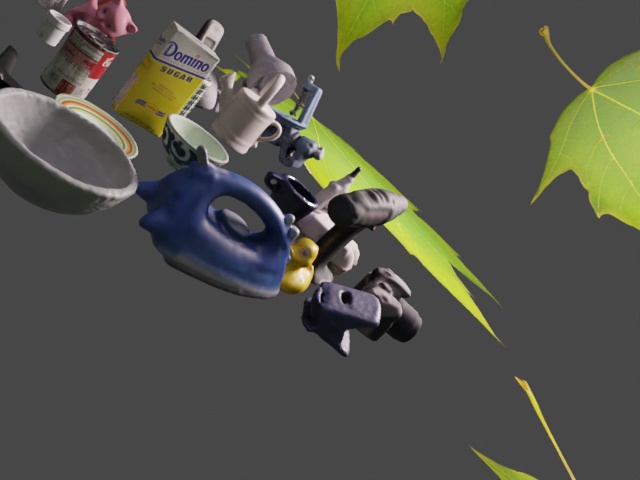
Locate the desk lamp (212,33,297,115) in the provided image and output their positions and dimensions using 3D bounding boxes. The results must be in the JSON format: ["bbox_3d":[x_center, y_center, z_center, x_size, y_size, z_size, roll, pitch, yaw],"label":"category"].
[{"bbox_3d":[-0.180,-0.397,1.429,0.202,0.213,0.118,53,18,29],"label":"desk lamp"}]

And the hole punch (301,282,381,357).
[{"bbox_3d":[0.033,0.110,0.892,0.101,0.091,0.108,41,16,-12],"label":"hole punch"}]

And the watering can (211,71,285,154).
[{"bbox_3d":[-0.154,-0.301,1.286,0.174,0.194,0.100,31,20,-38],"label":"watering can"}]

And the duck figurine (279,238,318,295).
[{"bbox_3d":[-0.037,0.035,0.919,0.105,0.086,0.077,21,28,-54],"label":"duck figurine"}]

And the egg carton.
[{"bbox_3d":[0.010,0.004,1.143,0.150,0.069,0.107,46,16,6],"label":"egg carton"}]

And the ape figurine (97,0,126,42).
[{"bbox_3d":[-0.444,-0.480,1.211,0.076,0.092,0.077,30,21,-41],"label":"ape figurine"}]

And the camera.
[{"bbox_3d":[0.131,0.129,1.067,0.137,0.100,0.143,41,16,-9],"label":"camera"}]

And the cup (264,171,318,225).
[{"bbox_3d":[-0.074,-0.069,1.073,0.118,0.095,0.091,33,19,-33],"label":"cup"}]

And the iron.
[{"bbox_3d":[-0.111,-0.018,0.768,0.259,0.141,0.118,31,20,-39],"label":"iron"}]

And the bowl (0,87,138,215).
[{"bbox_3d":[-0.287,-0.081,0.617,0.168,0.074,0.167,40,16,-14],"label":"bowl"}]

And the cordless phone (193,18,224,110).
[{"bbox_3d":[-0.256,-0.391,1.277,0.094,0.185,0.148,50,17,19],"label":"cordless phone"}]

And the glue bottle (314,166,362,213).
[{"bbox_3d":[0.029,-0.098,1.257,0.078,0.173,0.037,21,27,-54],"label":"glue bottle"}]

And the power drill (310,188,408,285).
[{"bbox_3d":[0.053,-0.015,1.041,0.075,0.208,0.230,49,16,18],"label":"power drill"}]

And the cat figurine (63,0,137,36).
[{"bbox_3d":[-0.417,-0.433,1.110,0.127,0.117,0.067,49,16,18],"label":"cat figurine"}]

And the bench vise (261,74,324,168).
[{"bbox_3d":[-0.049,-0.314,1.528,0.208,0.219,0.121,42,16,-8],"label":"bench vise"}]
